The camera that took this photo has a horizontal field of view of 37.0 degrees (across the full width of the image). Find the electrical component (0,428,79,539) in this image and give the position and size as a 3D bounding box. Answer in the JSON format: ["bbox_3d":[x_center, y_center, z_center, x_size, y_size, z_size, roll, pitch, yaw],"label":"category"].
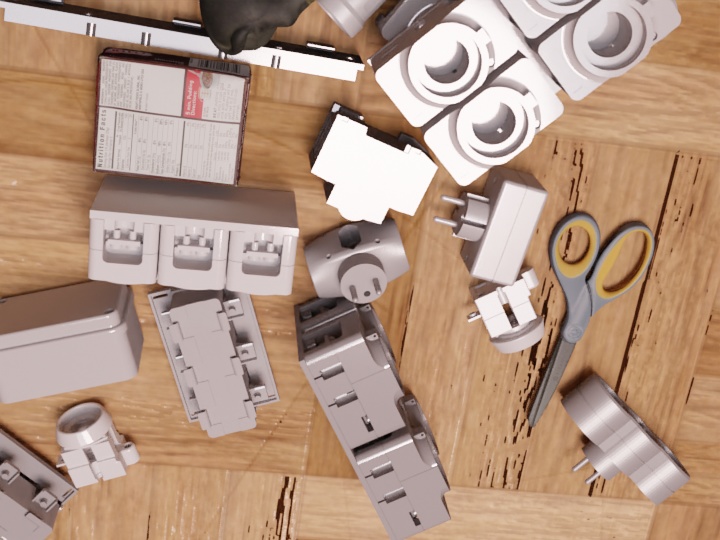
[{"bbox_3d":[-0.311,0.180,0.901,0.079,0.063,0.121,-43,109,11],"label":"electrical component"}]

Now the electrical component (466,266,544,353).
[{"bbox_3d":[0.124,0.035,0.895,0.066,0.048,0.055,-25,104,4],"label":"electrical component"}]

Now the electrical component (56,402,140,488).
[{"bbox_3d":[-0.226,0.146,0.905,0.066,0.048,0.055,-15,120,1],"label":"electrical component"}]

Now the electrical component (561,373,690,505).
[{"bbox_3d":[0.222,0.161,0.950,0.074,0.052,0.138,-42,110,11],"label":"electrical component"}]

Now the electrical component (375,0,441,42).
[{"bbox_3d":[0.061,-0.170,0.801,0.089,0.055,0.050,36,104,-17],"label":"electrical component"}]

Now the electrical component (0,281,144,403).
[{"bbox_3d":[-0.234,0.053,0.850,0.113,0.078,0.057,-11,115,-1],"label":"electrical component"}]

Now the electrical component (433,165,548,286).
[{"bbox_3d":[0.097,-0.040,0.861,0.076,0.047,0.083,14,110,-11],"label":"electrical component"}]

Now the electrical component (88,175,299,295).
[{"bbox_3d":[-0.126,-0.024,0.823,0.150,0.089,0.061,5,111,-7],"label":"electrical component"}]

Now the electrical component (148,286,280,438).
[{"bbox_3d":[-0.118,0.069,0.875,0.079,0.063,0.121,-14,112,0],"label":"electrical component"}]

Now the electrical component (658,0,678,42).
[{"bbox_3d":[0.217,-0.190,0.804,0.048,0.062,0.048,-2,112,-4],"label":"electrical component"}]

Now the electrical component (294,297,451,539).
[{"bbox_3d":[0.014,0.115,0.883,0.060,0.105,0.186,-24,112,4],"label":"electrical component"}]

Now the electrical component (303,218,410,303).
[{"bbox_3d":[0.000,0.000,0.850,0.077,0.079,0.043,-17,124,1],"label":"electrical component"}]

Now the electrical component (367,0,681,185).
[{"bbox_3d":[0.112,-0.157,0.744,0.186,0.060,0.105,-37,110,11],"label":"electrical component"}]

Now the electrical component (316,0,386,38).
[{"bbox_3d":[-0.003,-0.201,0.792,0.046,0.040,0.040,-43,109,5],"label":"electrical component"}]
